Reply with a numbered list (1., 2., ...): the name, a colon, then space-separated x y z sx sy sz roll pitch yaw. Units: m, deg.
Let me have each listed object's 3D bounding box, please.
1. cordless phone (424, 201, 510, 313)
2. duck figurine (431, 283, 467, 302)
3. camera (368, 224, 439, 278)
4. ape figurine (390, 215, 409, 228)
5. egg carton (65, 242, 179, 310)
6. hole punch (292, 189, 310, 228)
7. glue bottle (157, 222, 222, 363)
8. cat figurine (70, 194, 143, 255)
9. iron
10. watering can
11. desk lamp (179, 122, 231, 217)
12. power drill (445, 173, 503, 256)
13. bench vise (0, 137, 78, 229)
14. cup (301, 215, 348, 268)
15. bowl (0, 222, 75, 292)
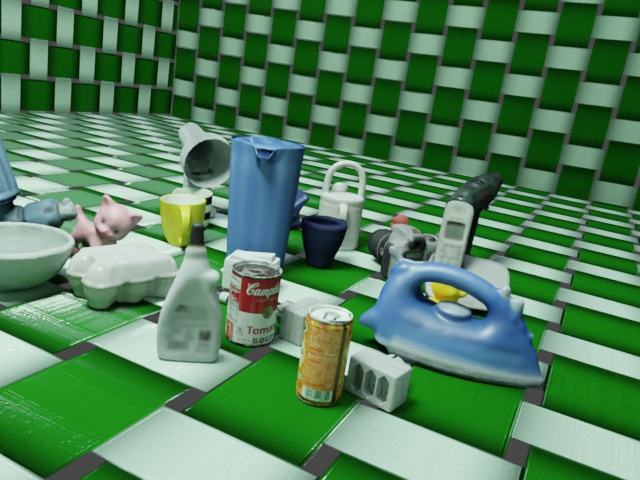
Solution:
1. cordless phone: 0.268 0.030 1.015 0.147 0.185 0.094 10 16 7
2. duck figurine: 0.195 0.094 0.932 0.105 0.086 0.077 5 16 -13
3. camera: 0.172 0.014 1.178 0.143 0.101 0.136 0 18 -29
4. ape figurine: 0.177 -0.014 1.297 0.076 0.092 0.078 10 16 6
5. egg carton: -0.292 0.050 0.856 0.107 0.069 0.151 21 20 39
6. hole punch: -0.090 -0.079 1.385 0.108 0.091 0.101 21 19 37
7. glue bottle: -0.153 0.063 0.692 0.078 0.173 0.037 6 16 -8
8. cat figurine: -0.374 -0.025 0.990 0.127 0.118 0.067 14 16 17
9. iron: 0.194 0.102 0.799 0.257 0.141 0.119 14 17 20
10. watering can: 0.046 -0.084 1.285 0.101 0.194 0.172 1 17 -25
11. desk lamp: -0.288 -0.158 1.331 0.118 0.213 0.202 -2 18 -32
12. power drill: 0.336 -0.043 1.271 0.075 0.208 0.230 18 18 30
13. bench vise: -0.509 -0.082 0.929 0.208 0.220 0.121 -1 18 -31
14. cup: 0.010 0.004 1.137 0.091 0.095 0.118 19 18 32
15. bowl: -0.448 0.030 0.832 0.167 0.075 0.167 8 15 -2
